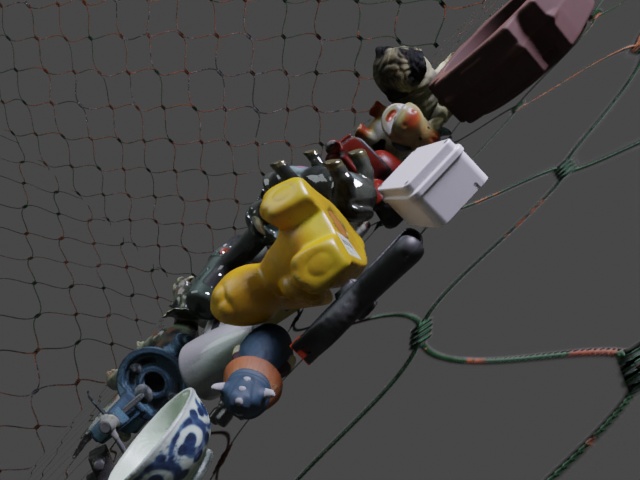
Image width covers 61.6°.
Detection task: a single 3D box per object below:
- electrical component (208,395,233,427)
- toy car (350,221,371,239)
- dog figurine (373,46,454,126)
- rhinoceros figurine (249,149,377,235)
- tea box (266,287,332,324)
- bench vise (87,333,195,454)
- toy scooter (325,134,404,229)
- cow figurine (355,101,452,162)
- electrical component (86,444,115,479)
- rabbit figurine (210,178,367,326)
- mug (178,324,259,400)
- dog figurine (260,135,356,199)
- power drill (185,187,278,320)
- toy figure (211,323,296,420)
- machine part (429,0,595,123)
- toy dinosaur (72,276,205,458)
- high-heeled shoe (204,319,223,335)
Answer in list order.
[{"bbox_3d":[-0.090,0.172,0.619,0.094,0.021,0.063,-51,10,-26],"label":"electrical component"},{"bbox_3d":[-0.002,-0.002,0.820,0.202,0.073,0.056,-36,11,48],"label":"toy car"},{"bbox_3d":[0.141,-0.228,0.871,0.121,0.172,0.190,8,25,34],"label":"dog figurine"},{"bbox_3d":[-0.012,-0.054,0.672,0.190,0.112,0.073,-3,20,39],"label":"rhinoceros figurine"},{"bbox_3d":[-0.036,0.049,0.767,0.169,0.068,0.098,-37,13,38],"label":"tea box"},{"bbox_3d":[-0.286,0.250,0.835,0.223,0.129,0.240,-39,1,10],"label":"bench vise"},{"bbox_3d":[0.064,-0.093,0.733,0.075,0.135,0.184,-45,8,19],"label":"toy scooter"},{"bbox_3d":[0.122,-0.154,0.831,0.085,0.127,0.195,-60,-5,-6],"label":"cow figurine"},{"bbox_3d":[-0.313,0.338,0.764,0.045,0.078,0.102,-23,6,-23],"label":"electrical component"},{"bbox_3d":[-0.042,0.031,0.593,0.173,0.122,0.162,-37,-15,9],"label":"rabbit figurine"},{"bbox_3d":[-0.110,0.142,0.694,0.107,0.080,0.109,-30,7,20],"label":"mug"},{"bbox_3d":[0.010,-0.110,0.948,0.108,0.191,0.219,-44,22,52],"label":"dog figurine"},{"bbox_3d":[-0.120,0.008,0.848,0.207,0.086,0.232,-38,15,33],"label":"power drill"},{"bbox_3d":[-0.062,0.134,0.541,0.064,0.057,0.154,-18,13,12],"label":"toy figure"},{"bbox_3d":[0.265,-0.268,0.753,0.201,0.087,0.201,-34,17,54],"label":"machine part"},{"bbox_3d":[-0.308,0.237,1.049,0.192,0.131,0.405,-41,17,31],"label":"toy dinosaur"},{"bbox_3d":[-0.130,0.106,0.876,0.145,0.086,0.249,-46,17,40],"label":"high-heeled shoe"}]
